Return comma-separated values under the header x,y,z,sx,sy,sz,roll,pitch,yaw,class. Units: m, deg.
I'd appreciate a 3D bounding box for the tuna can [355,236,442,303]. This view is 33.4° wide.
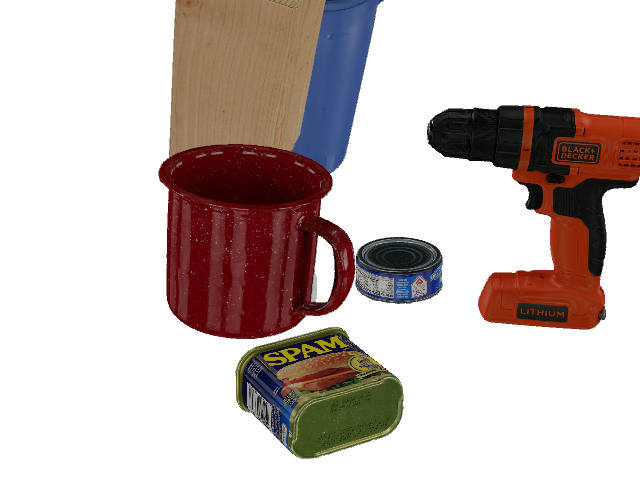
x,y,z,sx,sy,sz,roll,pitch,yaw,class
0.077,0.028,1.044,0.086,0.034,0.086,-1,24,0,tuna can

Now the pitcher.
x,y,z,sx,sy,sz,roll,pitch,yaw,class
-0.025,-0.181,1.106,0.149,0.243,0.144,29,50,19,pitcher

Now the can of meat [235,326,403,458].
x,y,z,sx,sy,sz,roll,pitch,yaw,class
0.000,0.114,0.801,0.101,0.057,0.084,-12,27,-29,can of meat

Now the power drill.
x,y,z,sx,sy,sz,roll,pitch,yaw,class
0.176,-0.021,0.883,0.184,0.188,0.057,5,29,8,power drill

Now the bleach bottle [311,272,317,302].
x,y,z,sx,sy,sz,roll,pitch,yaw,class
-0.083,0.002,1.234,0.102,0.068,0.251,-7,29,-15,bleach bottle

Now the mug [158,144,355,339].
x,y,z,sx,sy,sz,roll,pitch,yaw,class
-0.032,0.004,0.580,0.117,0.081,0.093,18,28,26,mug

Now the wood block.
x,y,z,sx,sy,sz,roll,pitch,yaw,class
-0.057,-0.140,0.825,0.091,0.090,0.206,20,-37,6,wood block
